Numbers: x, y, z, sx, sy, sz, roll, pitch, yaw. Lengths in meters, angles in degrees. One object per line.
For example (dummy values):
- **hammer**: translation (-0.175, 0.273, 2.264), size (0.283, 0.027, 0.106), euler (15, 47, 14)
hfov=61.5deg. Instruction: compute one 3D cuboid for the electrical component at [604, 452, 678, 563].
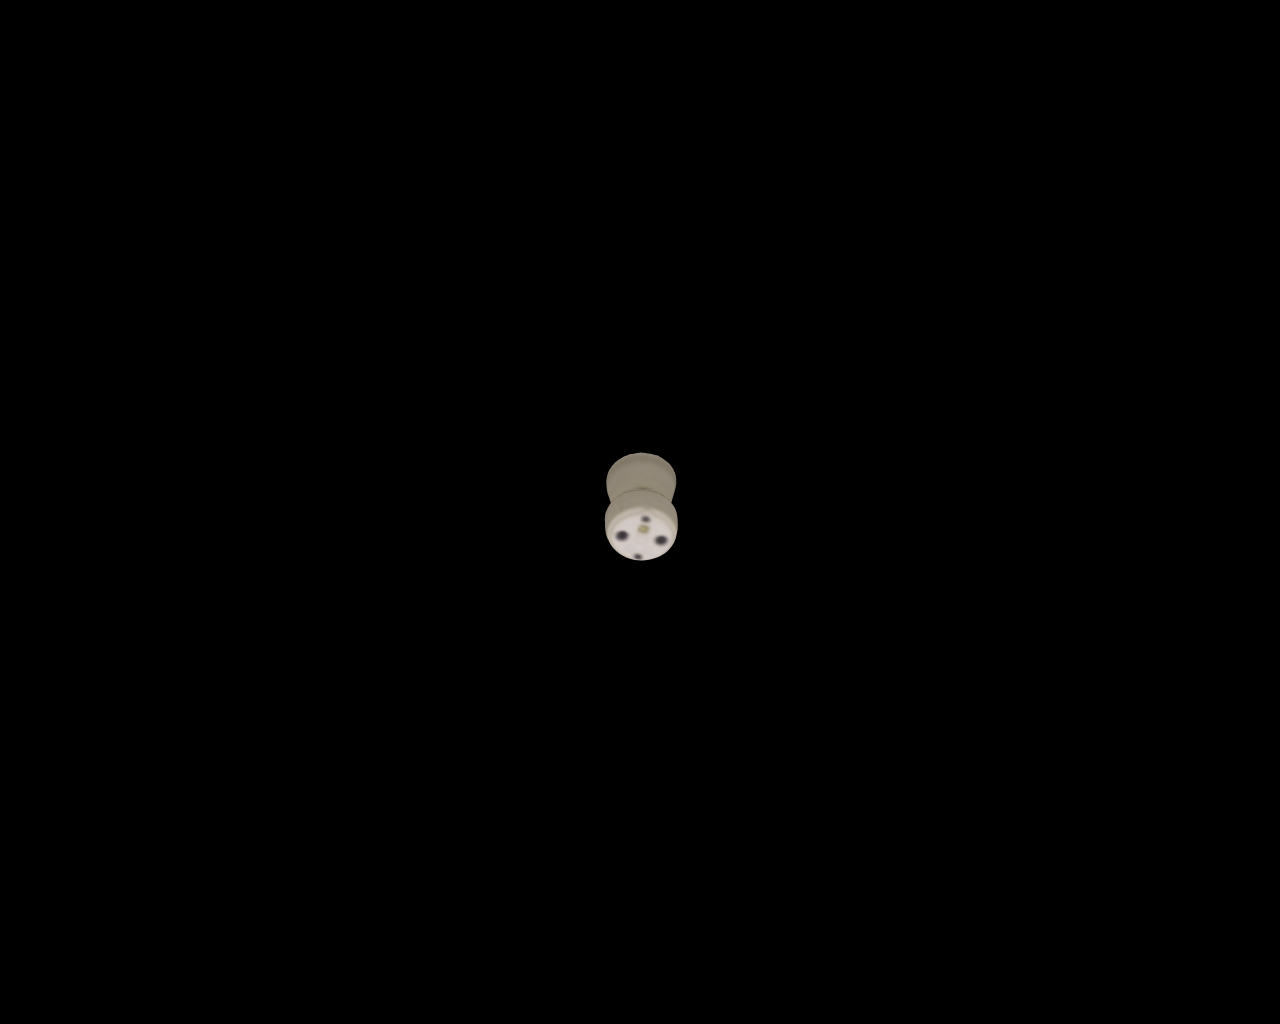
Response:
- **electrical component**: translation (0.001, -0.003, 0.650), size (0.045, 0.044, 0.055), euler (0, 41, 0)
